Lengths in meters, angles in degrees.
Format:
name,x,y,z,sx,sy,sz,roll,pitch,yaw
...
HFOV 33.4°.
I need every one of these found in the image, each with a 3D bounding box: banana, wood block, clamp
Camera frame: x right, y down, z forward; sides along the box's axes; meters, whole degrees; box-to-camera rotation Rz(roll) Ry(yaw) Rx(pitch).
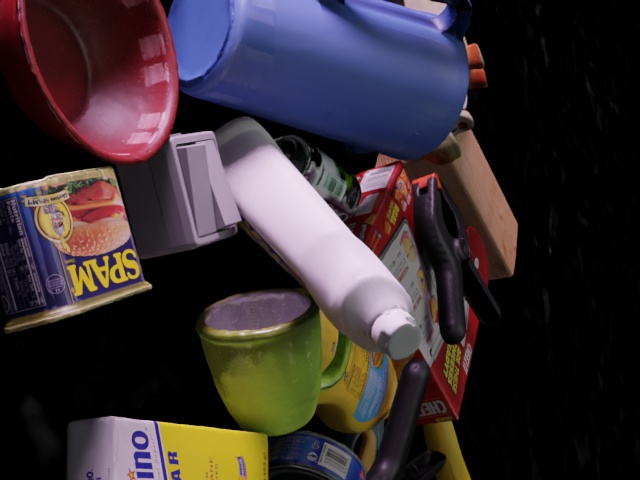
name,x,y,z,sx,sy,sz,roll,pitch,yaw
banana,0.146,0.249,1.180,0.069,0.037,0.198,-82,151,-62
wood block,0.152,-0.049,1.241,0.206,0.091,0.090,56,35,-37
clamp,0.060,0.220,0.963,0.209,0.036,0.164,-51,143,-39
clamp,0.135,0.019,1.066,0.120,0.039,0.171,10,67,-64

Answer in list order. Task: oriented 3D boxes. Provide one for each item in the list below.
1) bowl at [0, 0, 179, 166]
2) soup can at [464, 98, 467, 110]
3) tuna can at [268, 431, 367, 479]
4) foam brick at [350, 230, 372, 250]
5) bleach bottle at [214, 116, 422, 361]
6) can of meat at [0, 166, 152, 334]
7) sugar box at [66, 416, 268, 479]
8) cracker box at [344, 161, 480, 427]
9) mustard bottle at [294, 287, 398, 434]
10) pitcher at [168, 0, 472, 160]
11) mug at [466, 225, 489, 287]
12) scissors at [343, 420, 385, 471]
name,x,y,z,sx,sy,sz,roll,pitch,yaw
bowl,-0.160,-0.123,0.703,0.162,0.055,0.162,32,53,-55
soup can,0.102,-0.160,1.168,0.068,0.102,0.068,42,41,-51
tuna can,-0.008,0.191,0.846,0.086,0.086,0.033,60,34,-32
foam brick,-0.006,0.001,0.916,0.051,0.078,0.053,-54,145,0
bleach bottle,-0.006,0.003,0.783,0.251,0.068,0.102,46,-6,49
can of meat,-0.159,0.004,0.660,0.102,0.058,0.084,-20,95,-63
sugar box,-0.097,0.173,0.725,0.176,0.048,0.093,24,60,-59
cracker box,0.080,0.055,1.068,0.213,0.072,0.164,61,31,-25
mustard bottle,0.022,0.121,0.959,0.191,0.058,0.096,42,53,-50
pitcher,0.004,-0.157,0.877,0.242,0.145,0.149,8,90,-40
mug,0.132,0.025,1.183,0.117,0.082,0.093,39,47,-51
scissors,0.063,0.187,1.060,0.096,0.016,0.201,65,31,-22
